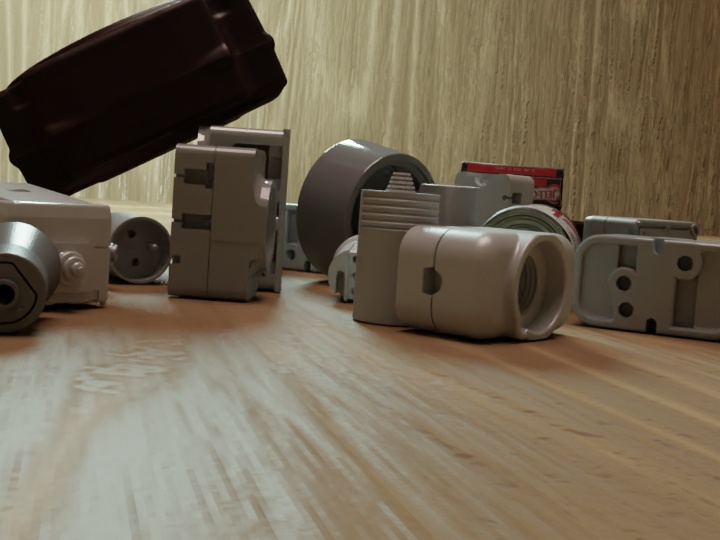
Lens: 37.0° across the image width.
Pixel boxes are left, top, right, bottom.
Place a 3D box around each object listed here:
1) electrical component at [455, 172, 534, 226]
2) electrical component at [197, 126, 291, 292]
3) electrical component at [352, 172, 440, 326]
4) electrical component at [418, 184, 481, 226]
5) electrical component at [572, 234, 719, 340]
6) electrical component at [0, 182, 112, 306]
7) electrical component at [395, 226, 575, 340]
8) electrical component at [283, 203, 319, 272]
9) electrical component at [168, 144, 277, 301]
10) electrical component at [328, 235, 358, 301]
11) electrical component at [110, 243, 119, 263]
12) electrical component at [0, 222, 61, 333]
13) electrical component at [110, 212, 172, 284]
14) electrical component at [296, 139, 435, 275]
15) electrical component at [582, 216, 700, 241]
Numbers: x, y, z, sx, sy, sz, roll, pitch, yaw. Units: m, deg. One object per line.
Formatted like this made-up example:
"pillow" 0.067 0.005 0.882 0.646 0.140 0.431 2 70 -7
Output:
"electrical component" 0.110 -0.034 0.886 0.050 0.089 0.056 7 5 33
"electrical component" -0.087 -0.048 0.784 0.060 0.105 0.186 3 4 -6
"electrical component" 0.020 -0.013 0.587 0.043 0.081 0.043 4 5 0
"electrical component" 0.049 -0.023 0.767 0.079 0.077 0.043 0 6 -36
"electrical component" 0.180 0.008 0.636 0.095 0.053 0.059 6 5 26
"electrical component" -0.174 -0.014 0.560 0.096 0.061 0.062 7 6 38
"electrical component" 0.071 0.006 0.568 0.059 0.053 0.095 8 6 40
"electrical component" -0.030 -0.027 0.902 0.095 0.053 0.059 6 5 24
"electrical component" -0.081 -0.029 0.650 0.056 0.089 0.050 4 4 2
"electrical component" 0.000 0.000 0.686 0.040 0.040 0.046 5 10 7
"electrical component" -0.187 -0.013 0.649 0.081 0.043 0.043 4 4 -2
"electrical component" -0.156 0.005 0.477 0.044 0.044 0.065 3 9 -15
"electrical component" -0.160 -0.017 0.723 0.043 0.043 0.081 1 5 -30
"electrical component" 0.013 -0.041 0.805 0.108 0.108 0.060 0 12 -44
"electrical component" 0.226 -0.010 0.866 0.096 0.061 0.061 0 6 -38
